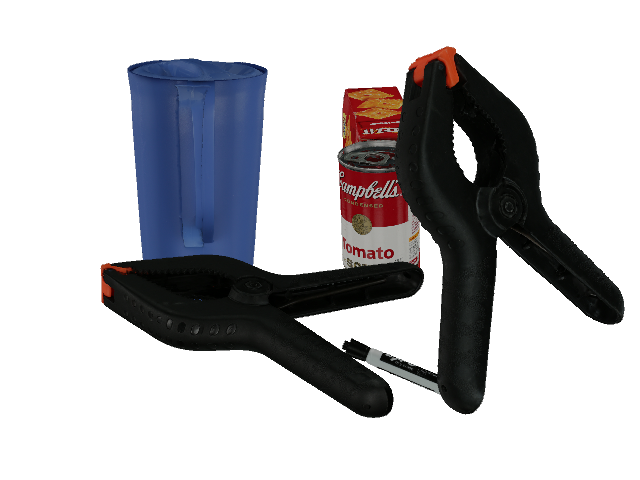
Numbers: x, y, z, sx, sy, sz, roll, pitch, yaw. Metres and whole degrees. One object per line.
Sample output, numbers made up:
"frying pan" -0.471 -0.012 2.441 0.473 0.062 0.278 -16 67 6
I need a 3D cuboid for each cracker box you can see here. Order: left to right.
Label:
"cracker box" 0.065 -0.066 1.175 0.072 0.164 0.213 -3 21 -1

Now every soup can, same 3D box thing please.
"soup can" 0.050 -0.026 0.903 0.068 0.102 0.068 -2 26 1

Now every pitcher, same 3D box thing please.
"pitcher" -0.120 -0.052 1.043 0.145 0.243 0.148 16 22 38

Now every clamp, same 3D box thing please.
"clamp" -0.036 0.040 0.684 0.210 0.036 0.164 12 26 15
"clamp" 0.076 -0.005 0.518 0.120 0.171 0.039 -36 10 -34

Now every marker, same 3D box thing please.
"marker" 0.079 0.131 1.104 0.121 0.020 0.020 22 4 11
